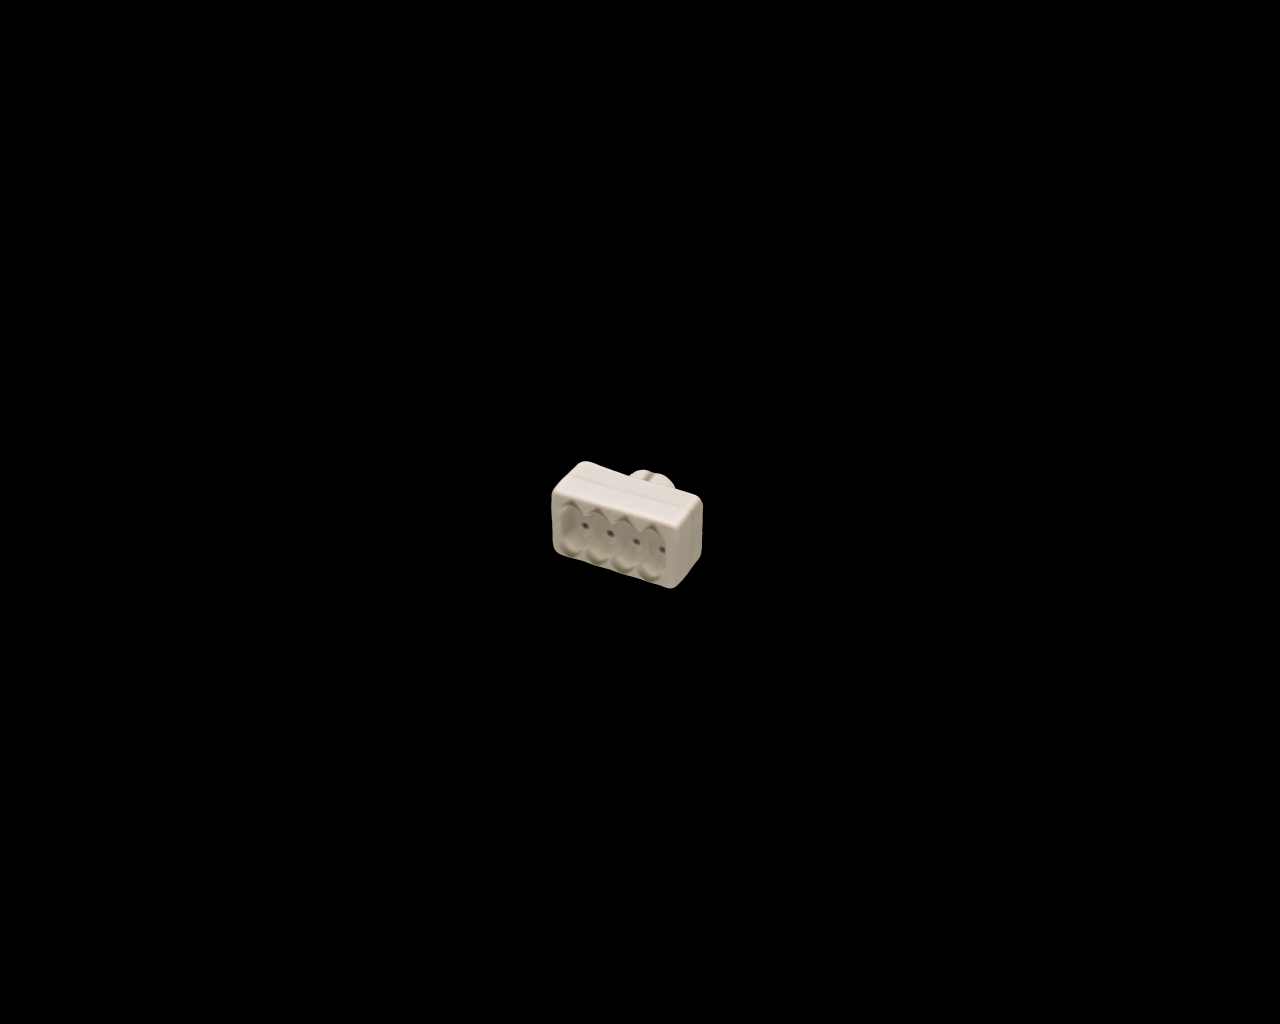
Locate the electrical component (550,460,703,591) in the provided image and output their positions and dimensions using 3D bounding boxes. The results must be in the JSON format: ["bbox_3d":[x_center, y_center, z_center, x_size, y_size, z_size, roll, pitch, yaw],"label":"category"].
[{"bbox_3d":[0.001,-0.003,0.650,0.083,0.047,0.076,17,40,22],"label":"electrical component"}]
